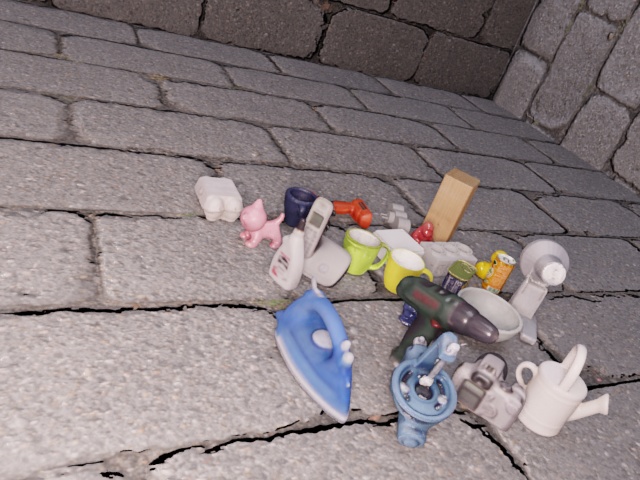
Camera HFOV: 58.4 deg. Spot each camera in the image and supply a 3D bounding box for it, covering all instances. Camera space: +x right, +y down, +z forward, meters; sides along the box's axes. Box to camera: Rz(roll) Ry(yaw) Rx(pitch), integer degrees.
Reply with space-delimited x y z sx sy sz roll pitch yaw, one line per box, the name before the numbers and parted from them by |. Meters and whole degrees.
camera | 0.351 0.284 1.157 0.143 0.101 0.137 32 31 21

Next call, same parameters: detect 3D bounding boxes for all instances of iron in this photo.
iron | 0.012 0.192 1.059 0.119 0.141 0.257 1 34 -31

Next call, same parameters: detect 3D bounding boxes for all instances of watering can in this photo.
watering can | 0.481 0.290 1.134 0.173 0.194 0.101 19 29 -3

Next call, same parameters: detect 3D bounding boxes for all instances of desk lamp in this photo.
desk lamp | 0.547 0.119 1.444 0.118 0.213 0.203 24 29 7

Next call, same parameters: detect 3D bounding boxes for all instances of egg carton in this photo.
egg carton | -0.261 -0.108 1.468 0.107 0.069 0.150 2 34 -30

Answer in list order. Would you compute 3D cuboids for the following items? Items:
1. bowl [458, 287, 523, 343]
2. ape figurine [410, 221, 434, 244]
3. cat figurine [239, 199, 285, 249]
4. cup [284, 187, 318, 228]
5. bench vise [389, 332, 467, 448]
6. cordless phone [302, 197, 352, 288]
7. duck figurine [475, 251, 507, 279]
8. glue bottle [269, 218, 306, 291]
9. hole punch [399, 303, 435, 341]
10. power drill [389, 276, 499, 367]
bowl | 0.391 0.191 1.367 0.167 0.075 0.167 15 29 -9
ape figurine | 0.293 -0.011 1.629 0.078 0.092 0.076 6 32 -24
cat figurine | -0.143 -0.043 1.382 0.128 0.118 0.067 -1 35 -33
cup | -0.057 -0.074 1.511 0.092 0.095 0.117 13 30 -13
bench vise | 0.181 0.228 1.024 0.122 0.220 0.207 9 31 -19
cordless phone | 0.012 0.005 1.330 0.147 0.185 0.094 30 31 18
duck figurine | 0.496 0.068 1.629 0.105 0.086 0.077 7 32 -23
glue bottle | -0.062 0.024 1.263 0.078 0.173 0.037 38 33 28
hole punch | 0.250 0.160 1.315 0.108 0.091 0.101 29 30 15
power drill | 0.226 0.186 1.133 0.076 0.208 0.228 -9 40 -41
